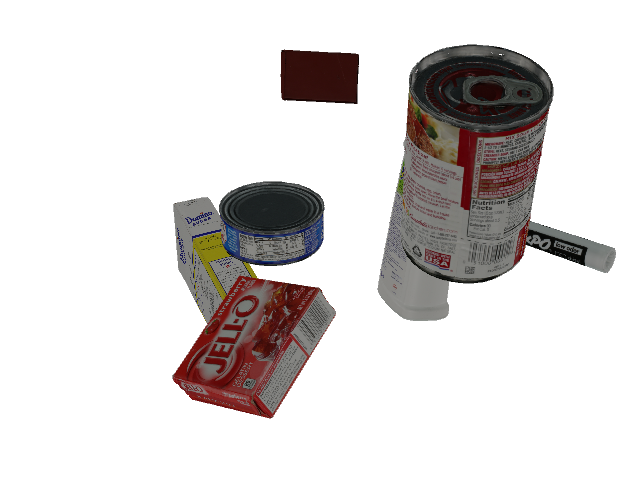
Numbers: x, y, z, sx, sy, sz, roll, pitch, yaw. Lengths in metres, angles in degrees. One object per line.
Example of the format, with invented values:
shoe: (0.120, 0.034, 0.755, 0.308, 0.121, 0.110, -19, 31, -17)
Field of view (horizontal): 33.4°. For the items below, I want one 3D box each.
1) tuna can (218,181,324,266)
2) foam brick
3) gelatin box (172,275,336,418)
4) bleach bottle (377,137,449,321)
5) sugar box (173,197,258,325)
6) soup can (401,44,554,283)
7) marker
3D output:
tuna can: (-0.039, -0.014, 0.871, 0.086, 0.034, 0.086, 0, 31, 0)
foam brick: (-0.002, -0.169, 1.101, 0.078, 0.051, 0.053, 2, 11, -5)
gelatin box: (-0.043, 0.067, 0.690, 0.073, 0.089, 0.030, 6, -38, 41)
bleach bottle: (0.123, -0.040, 1.241, 0.068, 0.251, 0.103, -1, 22, -22)
sugar box: (-0.098, 0.042, 1.059, 0.048, 0.093, 0.176, -13, 41, -17)
soup can: (0.076, -0.036, 0.535, 0.068, 0.102, 0.068, 0, 42, 0)
marker: (0.157, -0.004, 0.784, 0.121, 0.020, 0.020, 22, 13, 35)
